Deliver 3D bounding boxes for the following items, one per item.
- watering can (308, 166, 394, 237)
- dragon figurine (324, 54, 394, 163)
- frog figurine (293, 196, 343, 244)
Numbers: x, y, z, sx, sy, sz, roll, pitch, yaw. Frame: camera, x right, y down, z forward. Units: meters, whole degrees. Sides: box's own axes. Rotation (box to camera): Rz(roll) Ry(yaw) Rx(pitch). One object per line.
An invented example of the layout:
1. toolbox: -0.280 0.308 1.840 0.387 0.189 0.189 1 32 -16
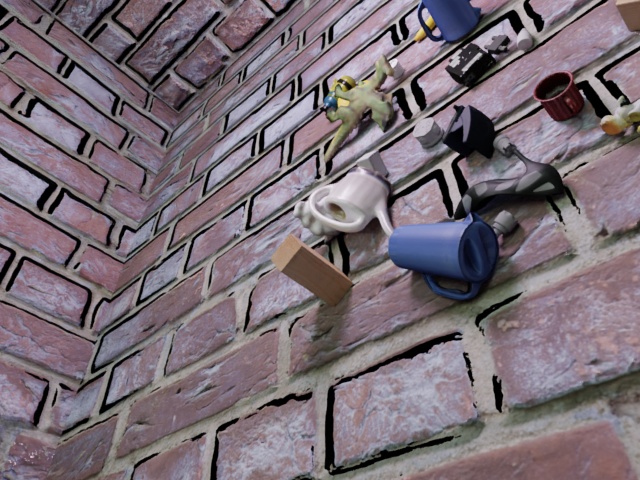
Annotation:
1. watering can: 0.133 -0.097 1.469 0.350 0.101 0.228 21 56 30
2. dragon figurine: 0.150 -0.440 1.791 0.245 0.122 0.407 26 103 47
3. frog figurine: 0.005 -0.079 1.567 0.122 0.157 0.139 2 59 51
